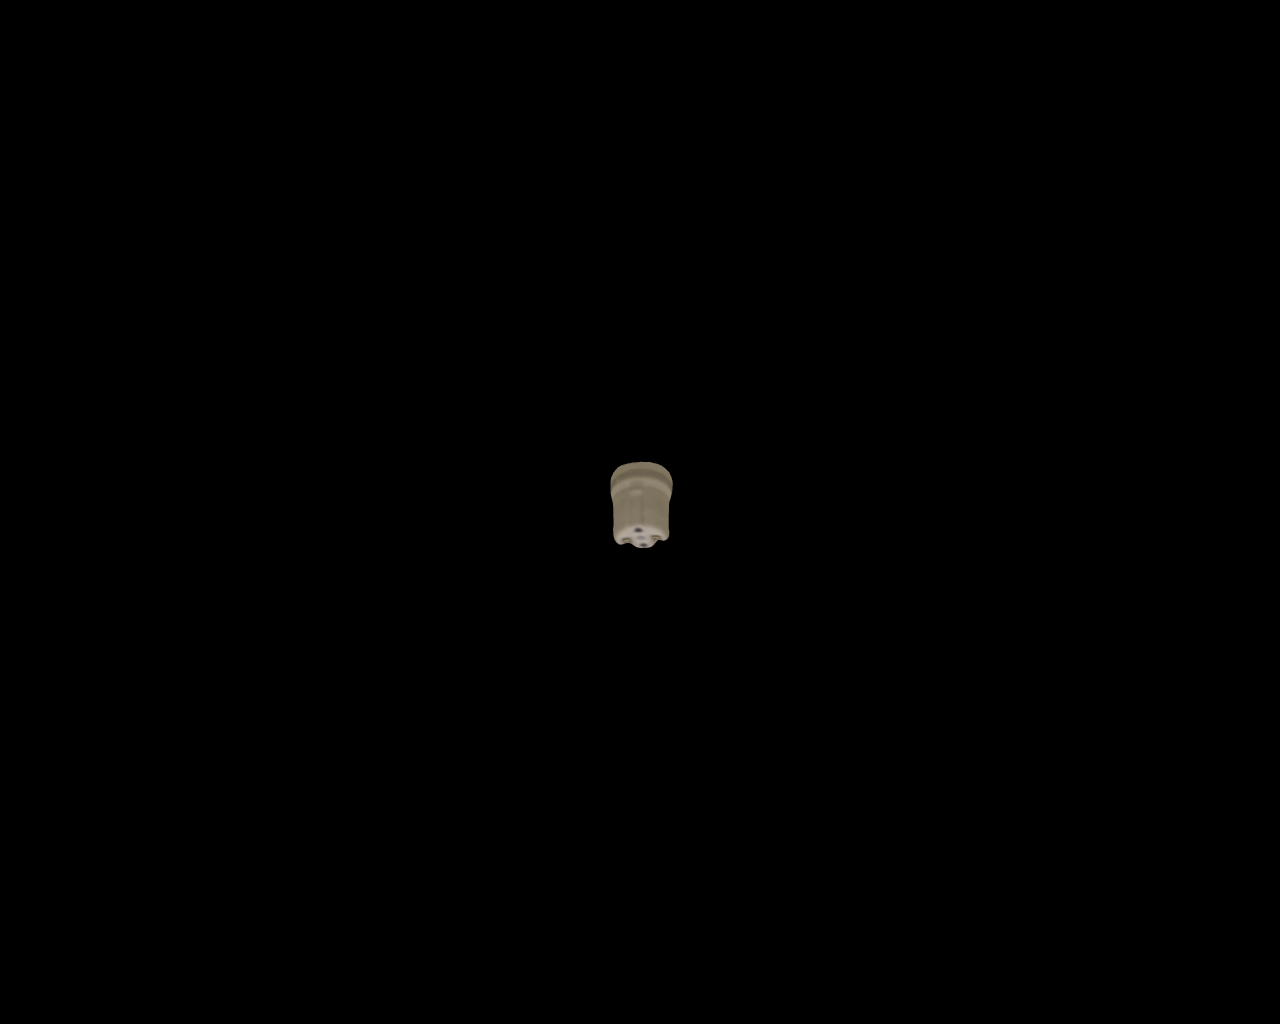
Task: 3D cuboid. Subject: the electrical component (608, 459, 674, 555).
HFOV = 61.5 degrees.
[{"bbox_3d":[0.001,-0.003,0.650,0.040,0.046,0.040,0,-35,0],"label":"electrical component"}]
